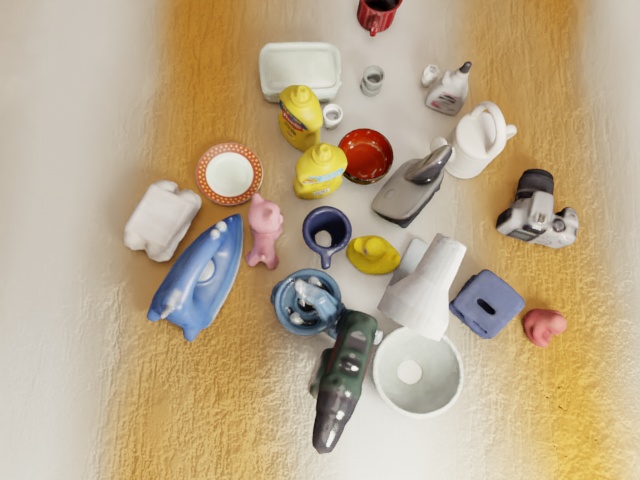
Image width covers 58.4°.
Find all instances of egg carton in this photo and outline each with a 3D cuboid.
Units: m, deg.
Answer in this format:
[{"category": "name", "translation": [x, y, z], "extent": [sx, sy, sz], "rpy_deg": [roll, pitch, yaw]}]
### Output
[{"category": "egg carton", "translation": [-0.296, -0.038, 1.074], "extent": [0.107, 0.069, 0.150], "rpy_deg": [26, 76, 1]}]

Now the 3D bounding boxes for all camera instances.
[{"category": "camera", "translation": [0.439, -0.067, 1.131], "extent": [0.143, 0.101, 0.137], "rpy_deg": [16, 76, -1]}]

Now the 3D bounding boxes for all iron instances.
[{"category": "iron", "translation": [-0.211, 0.044, 1.026], "extent": [0.118, 0.141, 0.258], "rpy_deg": [27, 76, 2]}]

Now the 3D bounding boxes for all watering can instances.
[{"category": "watering can", "translation": [0.298, -0.192, 1.100], "extent": [0.173, 0.194, 0.101], "rpy_deg": [-38, 82, -12]}]

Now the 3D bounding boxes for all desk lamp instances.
[{"category": "desk lamp", "translation": [0.182, 0.077, 1.016], "extent": [0.118, 0.213, 0.203], "rpy_deg": [27, 76, 2]}]

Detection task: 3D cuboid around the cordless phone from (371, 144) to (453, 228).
[{"category": "cordless phone", "translation": [0.177, -0.107, 1.073], "extent": [0.094, 0.185, 0.148], "rpy_deg": [36, 77, 4]}]

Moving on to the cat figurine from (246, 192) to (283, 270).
[{"category": "cat figurine", "translation": [-0.103, -0.018, 1.062], "extent": [0.067, 0.117, 0.128], "rpy_deg": [4, 76, -4]}]

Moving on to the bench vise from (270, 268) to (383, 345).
[{"category": "bench vise", "translation": [0.016, 0.110, 0.990], "extent": [0.207, 0.219, 0.121], "rpy_deg": [9, 76, -3]}]

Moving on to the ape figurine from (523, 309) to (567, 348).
[{"category": "ape figurine", "translation": [0.432, 0.161, 1.082], "extent": [0.078, 0.092, 0.076], "rpy_deg": [-35, 82, -12]}]

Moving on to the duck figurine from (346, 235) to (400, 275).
[{"category": "duck figurine", "translation": [0.105, 0.022, 1.088], "extent": [0.104, 0.086, 0.077], "rpy_deg": [19, 76, 0]}]

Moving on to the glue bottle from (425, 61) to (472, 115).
[{"category": "glue bottle", "translation": [0.265, -0.306, 1.134], "extent": [0.078, 0.173, 0.037], "rpy_deg": [17, 76, 0]}]

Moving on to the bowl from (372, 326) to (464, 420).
[{"category": "bowl", "translation": [0.172, 0.240, 1.049], "extent": [0.167, 0.074, 0.167], "rpy_deg": [1, 77, -5]}]

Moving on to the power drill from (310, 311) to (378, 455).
[{"category": "power drill", "translation": [0.033, 0.237, 0.968], "extent": [0.075, 0.208, 0.230], "rpy_deg": [19, 76, 0]}]

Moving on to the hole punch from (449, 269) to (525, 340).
[{"category": "hole punch", "translation": [0.314, 0.124, 1.080], "extent": [0.108, 0.091, 0.101], "rpy_deg": [41, 77, 5]}]

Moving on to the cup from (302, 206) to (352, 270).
[{"category": "cup", "translation": [0.010, 0.004, 1.079], "extent": [0.091, 0.095, 0.118], "rpy_deg": [2, 77, -4]}]
